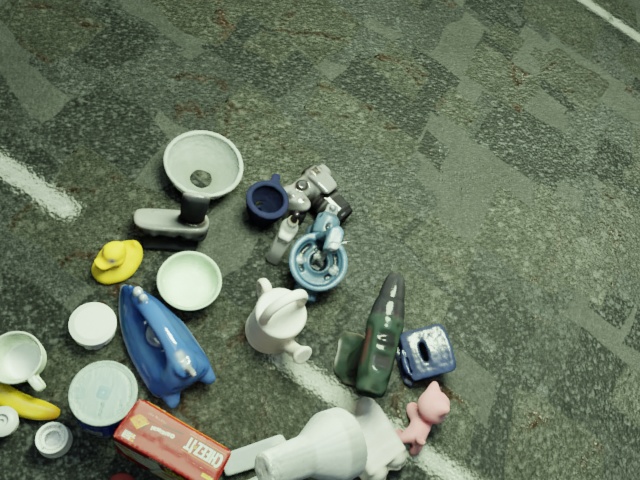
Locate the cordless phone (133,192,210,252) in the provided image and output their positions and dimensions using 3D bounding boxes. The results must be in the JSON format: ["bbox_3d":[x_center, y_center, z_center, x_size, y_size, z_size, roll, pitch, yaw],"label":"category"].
[{"bbox_3d":[-0.285,-0.054,1.114,0.148,0.185,0.094,1,65,-18],"label":"cordless phone"}]

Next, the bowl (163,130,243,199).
[{"bbox_3d":[-0.252,-0.149,1.236,0.168,0.074,0.167,8,63,-15],"label":"bowl"}]

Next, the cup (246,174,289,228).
[{"bbox_3d":[-0.117,-0.079,1.235,0.092,0.095,0.118,20,60,-8],"label":"cup"}]

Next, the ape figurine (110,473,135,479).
[{"bbox_3d":[-0.325,0.416,0.925,0.078,0.092,0.076,24,60,-5],"label":"ape figurine"}]

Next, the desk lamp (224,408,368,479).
[{"bbox_3d":[-0.045,0.374,0.967,0.204,0.213,0.118,-12,69,-23],"label":"desk lamp"}]

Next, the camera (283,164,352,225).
[{"bbox_3d":[-0.002,-0.088,1.274,0.137,0.100,0.143,46,60,7],"label":"camera"}]

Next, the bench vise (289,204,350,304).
[{"bbox_3d":[-0.001,0.003,1.161,0.122,0.219,0.207,3,64,-17],"label":"bench vise"}]

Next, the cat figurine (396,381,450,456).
[{"bbox_3d":[0.210,0.348,1.121,0.067,0.117,0.128,31,59,-1],"label":"cat figurine"}]

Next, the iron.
[{"bbox_3d":[-0.292,0.164,1.030,0.119,0.141,0.258,-31,77,-28],"label":"iron"}]

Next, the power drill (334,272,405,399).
[{"bbox_3d":[0.097,0.197,1.105,0.076,0.208,0.229,17,61,-9],"label":"power drill"}]

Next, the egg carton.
[{"bbox_3d":[0.093,0.383,1.093,0.107,0.069,0.150,-27,76,-27],"label":"egg carton"}]

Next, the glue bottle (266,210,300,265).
[{"bbox_3d":[-0.068,-0.014,1.174,0.037,0.173,0.078,25,60,-5],"label":"glue bottle"}]

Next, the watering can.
[{"bbox_3d":[-0.071,0.148,1.081,0.173,0.194,0.101,42,60,5],"label":"watering can"}]

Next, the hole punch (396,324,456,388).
[{"bbox_3d":[0.216,0.239,1.192,0.101,0.091,0.108,-7,67,-21],"label":"hole punch"}]

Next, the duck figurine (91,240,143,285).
[{"bbox_3d":[-0.388,0.030,1.096,0.077,0.086,0.105,46,60,7],"label":"duck figurine"}]
